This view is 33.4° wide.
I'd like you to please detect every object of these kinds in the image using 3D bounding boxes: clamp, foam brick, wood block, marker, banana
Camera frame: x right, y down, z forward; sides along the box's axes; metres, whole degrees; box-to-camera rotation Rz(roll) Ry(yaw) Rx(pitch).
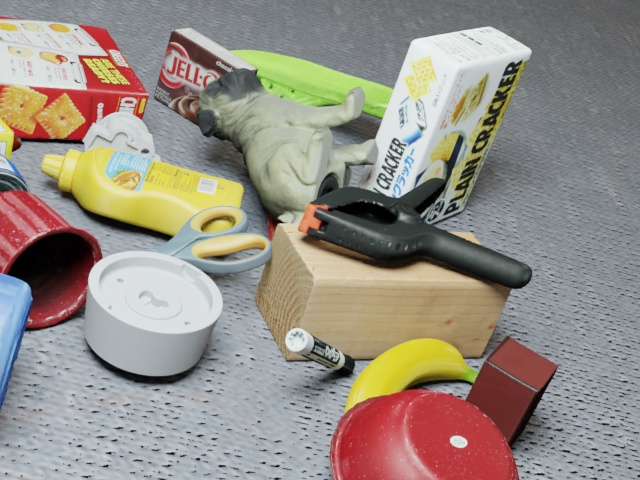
[{"bbox_3d":[0.072,-0.018,0.963,0.209,0.036,0.165,7,30,-27],"label":"clamp"},{"bbox_3d":[0.157,0.133,0.904,0.051,0.078,0.052,31,33,18],"label":"foam brick"},{"bbox_3d":[0.058,0.048,0.975,0.205,0.090,0.091,2,33,-27],"label":"wood block"},{"bbox_3d":[0.003,0.094,0.879,0.020,0.020,0.121,36,-1,27],"label":"marker"},{"bbox_3d":[0.071,0.123,0.909,0.070,0.037,0.197,36,34,27],"label":"banana"}]

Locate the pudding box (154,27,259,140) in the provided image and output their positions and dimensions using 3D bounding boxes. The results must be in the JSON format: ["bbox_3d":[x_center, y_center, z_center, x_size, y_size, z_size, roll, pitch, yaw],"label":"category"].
[{"bbox_3d":[-0.135,-0.184,1.247,0.114,0.090,0.039,32,31,20],"label":"pudding box"}]

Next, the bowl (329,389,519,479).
[{"bbox_3d":[0.091,0.167,0.797,0.162,0.055,0.162,18,39,-16],"label":"bowl"}]

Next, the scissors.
[{"bbox_3d":[-0.144,0.005,0.945,0.201,0.016,0.096,-3,38,-3],"label":"scissors"}]

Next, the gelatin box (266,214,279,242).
[{"bbox_3d":[-0.007,0.001,1.074,0.089,0.030,0.073,10,32,-14],"label":"gelatin box"}]

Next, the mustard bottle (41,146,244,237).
[{"bbox_3d":[-0.173,-0.047,1.028,0.191,0.058,0.096,16,27,-6],"label":"mustard bottle"}]

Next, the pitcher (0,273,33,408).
[{"bbox_3d":[-0.323,0.038,0.719,0.242,0.149,0.145,17,26,-12],"label":"pitcher"}]

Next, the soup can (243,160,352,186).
[{"bbox_3d":[-0.024,-0.082,1.164,0.102,0.069,0.068,35,33,25],"label":"soup can"}]

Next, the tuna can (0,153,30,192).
[{"bbox_3d":[-0.290,-0.032,0.906,0.085,0.086,0.034,-7,40,-38],"label":"tuna can"}]

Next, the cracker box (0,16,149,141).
[{"bbox_3d":[-0.314,-0.173,1.144,0.213,0.072,0.164,0,36,-32],"label":"cracker box"}]

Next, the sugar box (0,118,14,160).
[{"bbox_3d":[-0.353,-0.054,0.899,0.175,0.093,0.048,-7,37,-39],"label":"sugar box"}]

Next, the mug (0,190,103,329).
[{"bbox_3d":[-0.245,0.019,0.859,0.117,0.093,0.082,-42,52,-16],"label":"mug"}]
